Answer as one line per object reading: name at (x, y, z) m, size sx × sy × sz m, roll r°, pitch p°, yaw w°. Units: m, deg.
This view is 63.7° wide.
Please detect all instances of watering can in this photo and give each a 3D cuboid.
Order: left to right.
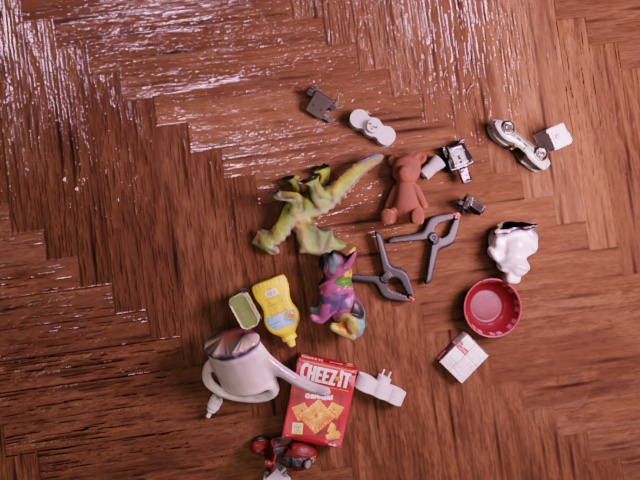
watering can at (-0.158, 0.327, 1.318) m, size 0.346 × 0.106 × 0.220 m, roll -8°, pitch 117°, yaw 19°

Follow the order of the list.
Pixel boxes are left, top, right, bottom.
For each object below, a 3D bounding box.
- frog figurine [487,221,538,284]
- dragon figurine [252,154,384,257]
frog figurine at (0.527, 0.033, 1.403) m, size 0.138 × 0.124 × 0.157 m, roll -13°, pitch 106°, yaw -16°
dragon figurine at (0.004, -0.071, 1.403) m, size 0.410 × 0.124 × 0.240 m, roll -16°, pitch 106°, yaw -1°
